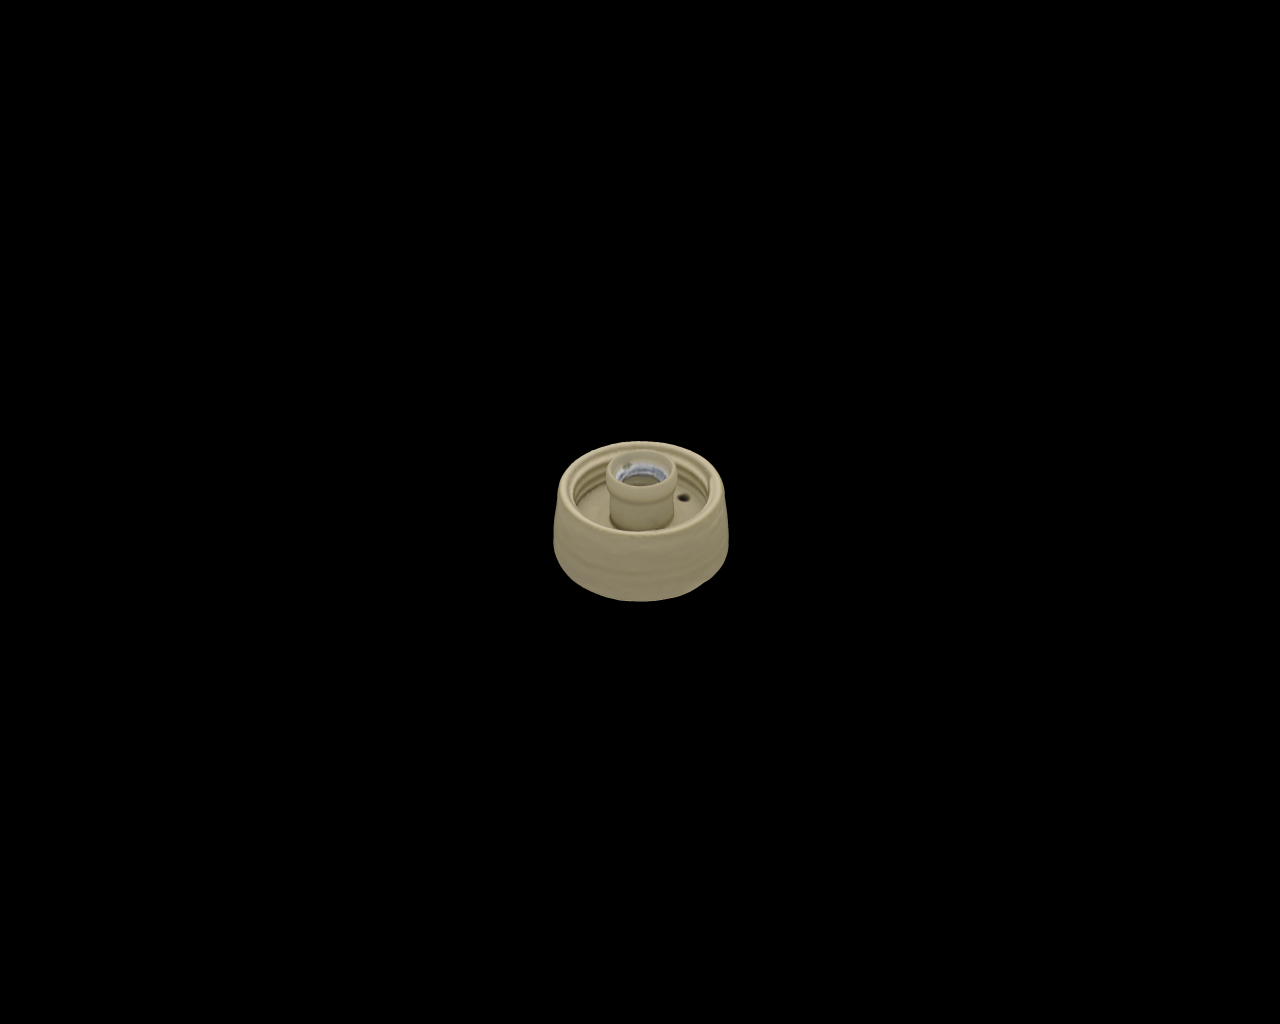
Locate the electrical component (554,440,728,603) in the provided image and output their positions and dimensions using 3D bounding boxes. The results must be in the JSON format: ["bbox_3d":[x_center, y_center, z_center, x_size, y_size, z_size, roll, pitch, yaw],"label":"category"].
[{"bbox_3d":[0.001,-0.003,0.650,0.108,0.060,0.108,0,36,0],"label":"electrical component"}]
